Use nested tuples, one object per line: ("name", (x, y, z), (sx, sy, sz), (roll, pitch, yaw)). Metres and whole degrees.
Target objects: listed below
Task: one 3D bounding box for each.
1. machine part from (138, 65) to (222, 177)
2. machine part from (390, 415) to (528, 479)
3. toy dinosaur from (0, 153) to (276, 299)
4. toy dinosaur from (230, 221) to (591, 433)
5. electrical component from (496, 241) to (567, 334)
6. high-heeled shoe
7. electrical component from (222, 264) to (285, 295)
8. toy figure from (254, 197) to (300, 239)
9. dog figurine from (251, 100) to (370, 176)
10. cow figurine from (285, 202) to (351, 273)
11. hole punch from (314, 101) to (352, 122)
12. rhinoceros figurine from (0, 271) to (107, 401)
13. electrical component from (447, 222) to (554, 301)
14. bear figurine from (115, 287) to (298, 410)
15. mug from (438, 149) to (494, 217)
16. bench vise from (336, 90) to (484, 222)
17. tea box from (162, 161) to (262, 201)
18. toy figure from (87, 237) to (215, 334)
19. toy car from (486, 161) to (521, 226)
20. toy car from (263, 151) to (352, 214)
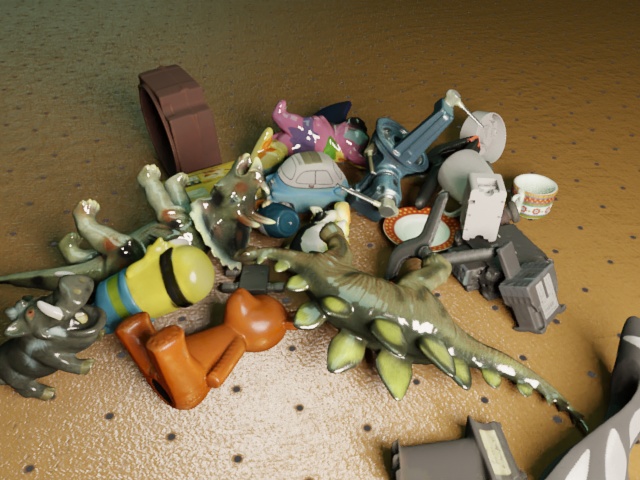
("machine part", (-0.266, -0.209, 1.012), (0.087, 0.201, 0.201), (-21, 43, -23))
("machine part", (0.142, 0.233, 0.572), (0.139, 0.039, 0.084), (-5, 46, -10))
("toy dinosaur", (-0.250, 0.016, 0.779), (0.405, 0.131, 0.192), (-36, 76, -9))
("toy dinosaur", (0.101, 0.102, 0.676), (0.472, 0.105, 0.198), (18, 36, 6))
("electrical component", (0.284, 0.059, 0.731), (0.075, 0.119, 0.048), (-28, 16, -34))
("high-heeled shoe", (0.305, 0.180, 0.588), (0.145, 0.086, 0.249), (14, 52, 0))
("electrical component", (-0.098, 0.061, 0.806), (0.094, 0.021, 0.063), (0, 37, 3))
("toy figure", (-0.087, -0.038, 0.875), (0.058, 0.064, 0.155), (-7, 12, -30))
("dog figurine", (-0.009, -0.170, 1.044), (0.219, 0.191, 0.108), (27, 1, -3))
("cow figurine", (-0.001, -0.002, 0.856), (0.098, 0.068, 0.167), (2, 36, 12))
("hole punch", (0.015, -0.237, 1.145), (0.116, 0.092, 0.142), (4, 41, 11))
("rhinoceros figurine", (-0.312, 0.108, 0.622), (0.112, 0.190, 0.073), (37, 30, -22))
("electrical component", (0.264, 0.030, 0.820), (0.134, 0.058, 0.115), (-13, 37, -17))
("bear figurine", (-0.122, 0.110, 0.659), (0.196, 0.131, 0.120), (-37, 30, -31))
("mug", (0.245, -0.081, 0.886), (0.109, 0.080, 0.107), (-42, 41, 13))
("bench vise", (0.142, -0.148, 0.897), (0.129, 0.240, 0.224), (39, 34, -12))
("tea box", (-0.197, -0.073, 0.943), (0.170, 0.068, 0.098), (-19, 41, -24))
("toy figure", (-0.221, 0.069, 0.695), (0.180, 0.082, 0.089), (-32, 79, -1))
("toy car", (0.286, -0.076, 0.962), (0.089, 0.053, 0.202), (-19, 35, 9))
("toy car", (-0.019, -0.106, 0.949), (0.162, 0.102, 0.109), (0, 37, -18))
